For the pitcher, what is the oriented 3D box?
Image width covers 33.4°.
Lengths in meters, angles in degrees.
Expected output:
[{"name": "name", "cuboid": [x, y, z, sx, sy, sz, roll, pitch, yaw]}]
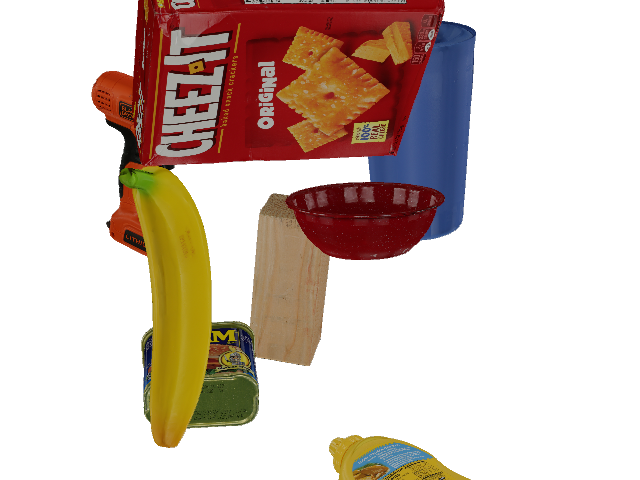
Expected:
[{"name": "pitcher", "cuboid": [0.120, -0.132, 1.249, 0.149, 0.243, 0.145, -5, 25, -4]}]

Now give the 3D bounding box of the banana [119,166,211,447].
[{"name": "banana", "cuboid": [-0.094, 0.032, 0.655, 0.037, 0.198, 0.069, 13, 33, 28]}]

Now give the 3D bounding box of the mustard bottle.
[{"name": "mustard bottle", "cuboid": [0.073, 0.224, 0.963, 0.096, 0.058, 0.192, -18, 27, -34]}]

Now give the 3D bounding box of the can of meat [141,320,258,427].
[{"name": "can of meat", "cuboid": [-0.104, 0.117, 0.924, 0.102, 0.057, 0.084, -2, 27, -7]}]

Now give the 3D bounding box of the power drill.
[{"name": "power drill", "cuboid": [-0.158, -0.069, 1.103, 0.185, 0.188, 0.057, 25, 35, 29]}]

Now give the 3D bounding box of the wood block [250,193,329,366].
[{"name": "wood block", "cuboid": [-0.040, 0.052, 1.438, 0.090, 0.206, 0.090, 9, 22, 6]}]

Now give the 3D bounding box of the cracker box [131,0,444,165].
[{"name": "cracker box", "cuboid": [-0.029, -0.133, 0.808, 0.213, 0.072, 0.164, -4, -35, -16]}]

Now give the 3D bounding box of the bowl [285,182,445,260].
[{"name": "bowl", "cuboid": [0.046, -0.018, 1.080, 0.162, 0.055, 0.162, -2, 14, 0]}]
